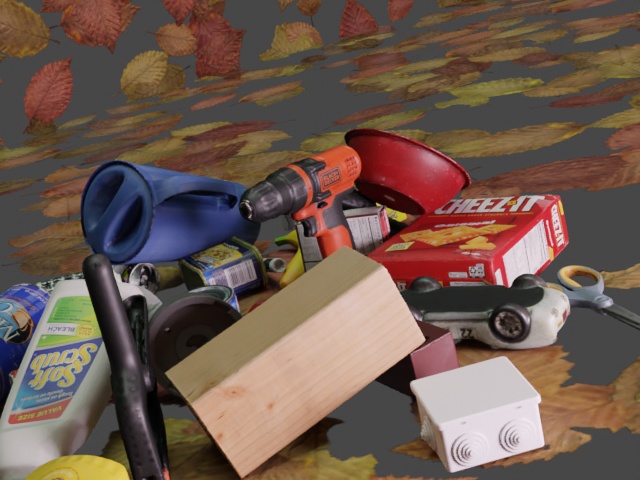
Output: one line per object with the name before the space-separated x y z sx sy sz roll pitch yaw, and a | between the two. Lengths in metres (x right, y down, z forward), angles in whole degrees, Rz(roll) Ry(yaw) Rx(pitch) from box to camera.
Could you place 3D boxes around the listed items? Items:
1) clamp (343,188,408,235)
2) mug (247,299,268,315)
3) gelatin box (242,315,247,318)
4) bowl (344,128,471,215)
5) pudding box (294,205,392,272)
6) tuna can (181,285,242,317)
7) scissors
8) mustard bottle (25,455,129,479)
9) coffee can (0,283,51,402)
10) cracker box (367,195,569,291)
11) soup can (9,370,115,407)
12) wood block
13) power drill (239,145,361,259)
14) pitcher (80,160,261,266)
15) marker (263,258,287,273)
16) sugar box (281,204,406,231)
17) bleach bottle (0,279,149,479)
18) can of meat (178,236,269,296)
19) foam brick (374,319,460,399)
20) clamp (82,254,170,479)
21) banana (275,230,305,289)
clamp | 0.036 -0.026 1.372 0.120 0.171 0.039 -15 59 27
mug | -0.018 0.100 1.093 0.082 0.093 0.117 -8 -13 29
gelatin box | -0.059 0.105 1.180 0.073 0.030 0.089 -22 19 -21
bowl | 0.095 -0.073 1.275 0.162 0.161 0.055 9 72 50
pudding box | 0.033 0.010 1.301 0.114 0.090 0.039 -7 14 18
tuna can | -0.139 0.086 1.279 0.086 0.034 0.086 -12 21 4
scissors | 0.267 0.068 1.086 0.096 0.016 0.202 -14 18 2
mustard bottle | -0.226 0.242 0.833 0.096 0.058 0.191 -5 20 17
coffee can | -0.367 0.123 1.219 0.103 0.103 0.140 -4 20 26
cracker box | 0.170 0.012 1.232 0.164 0.072 0.213 -1 21 34
soup can | -0.265 0.153 1.113 0.102 0.068 0.069 -18 18 -14
wood block | -0.022 0.106 0.962 0.206 0.090 0.091 -36 24 -12
power drill | -0.008 0.001 1.202 0.057 0.187 0.184 6 24 42
pitcher | -0.182 -0.034 1.423 0.149 0.145 0.242 27 15 33
marker | -0.070 0.032 1.386 0.020 0.020 0.121 -19 5 -18
sugar box | 0.030 -0.039 1.533 0.093 0.048 0.177 -25 18 -33
bleach bottle | -0.243 0.149 1.018 0.102 0.068 0.250 4 45 7
can of meat | -0.126 0.041 1.377 0.083 0.057 0.102 -22 19 -21
foam brick | 0.088 0.112 1.020 0.052 0.051 0.078 -23 21 -28
clamp | -0.168 0.119 0.948 0.036 0.210 0.164 -14 -23 1
banana | -0.022 0.021 1.409 0.069 0.037 0.198 -35 14 6
